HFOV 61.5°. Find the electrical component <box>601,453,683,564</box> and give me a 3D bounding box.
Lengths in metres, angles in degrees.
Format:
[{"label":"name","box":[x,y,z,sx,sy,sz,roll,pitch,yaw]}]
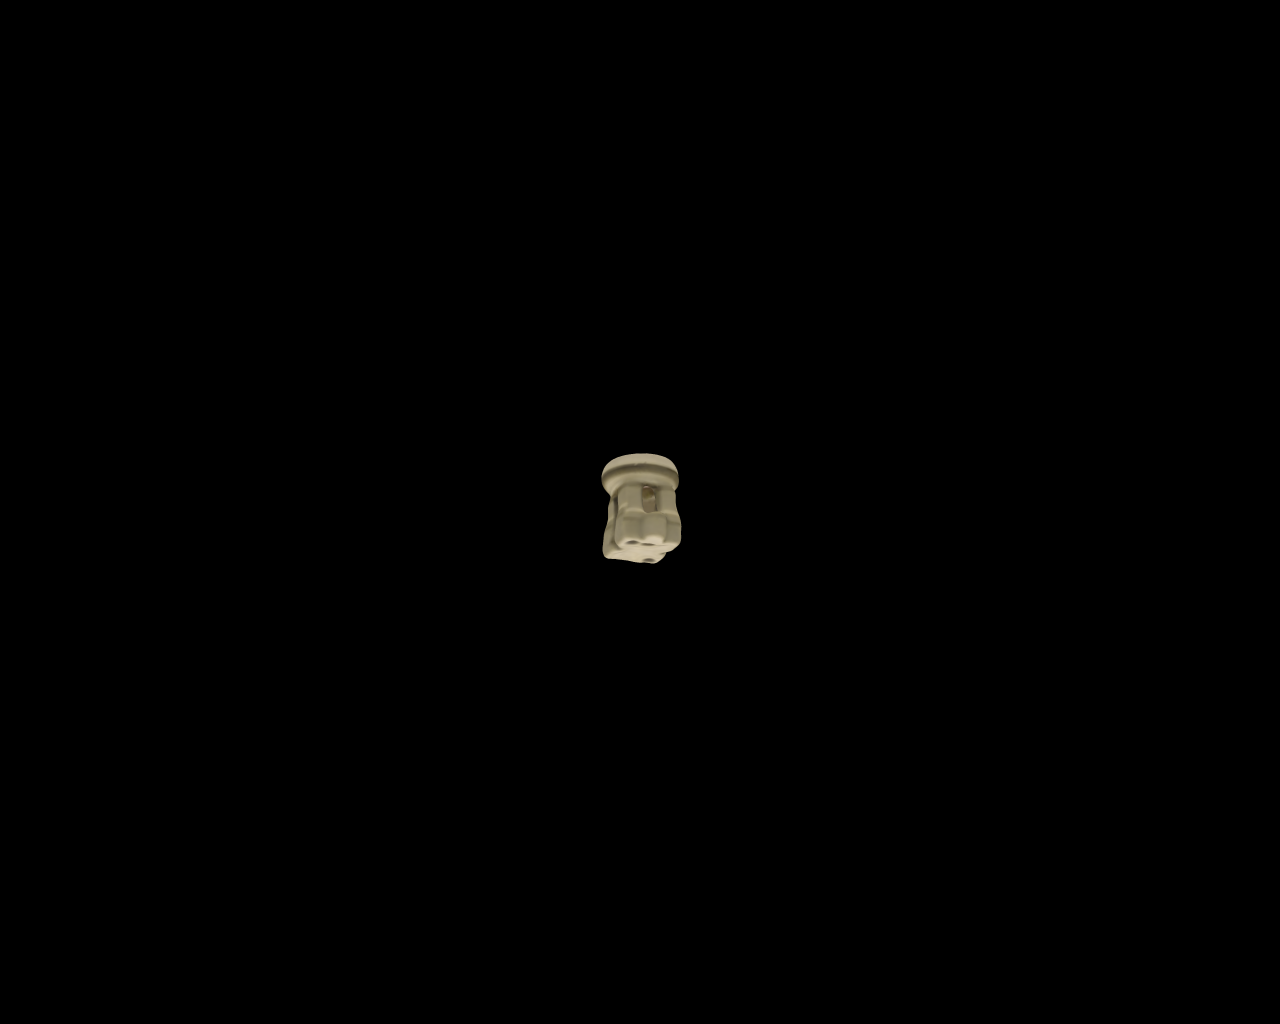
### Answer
[{"label":"electrical component","box":[0.001,-0.003,0.650,0.048,0.055,0.066,7,-21,-18]}]
